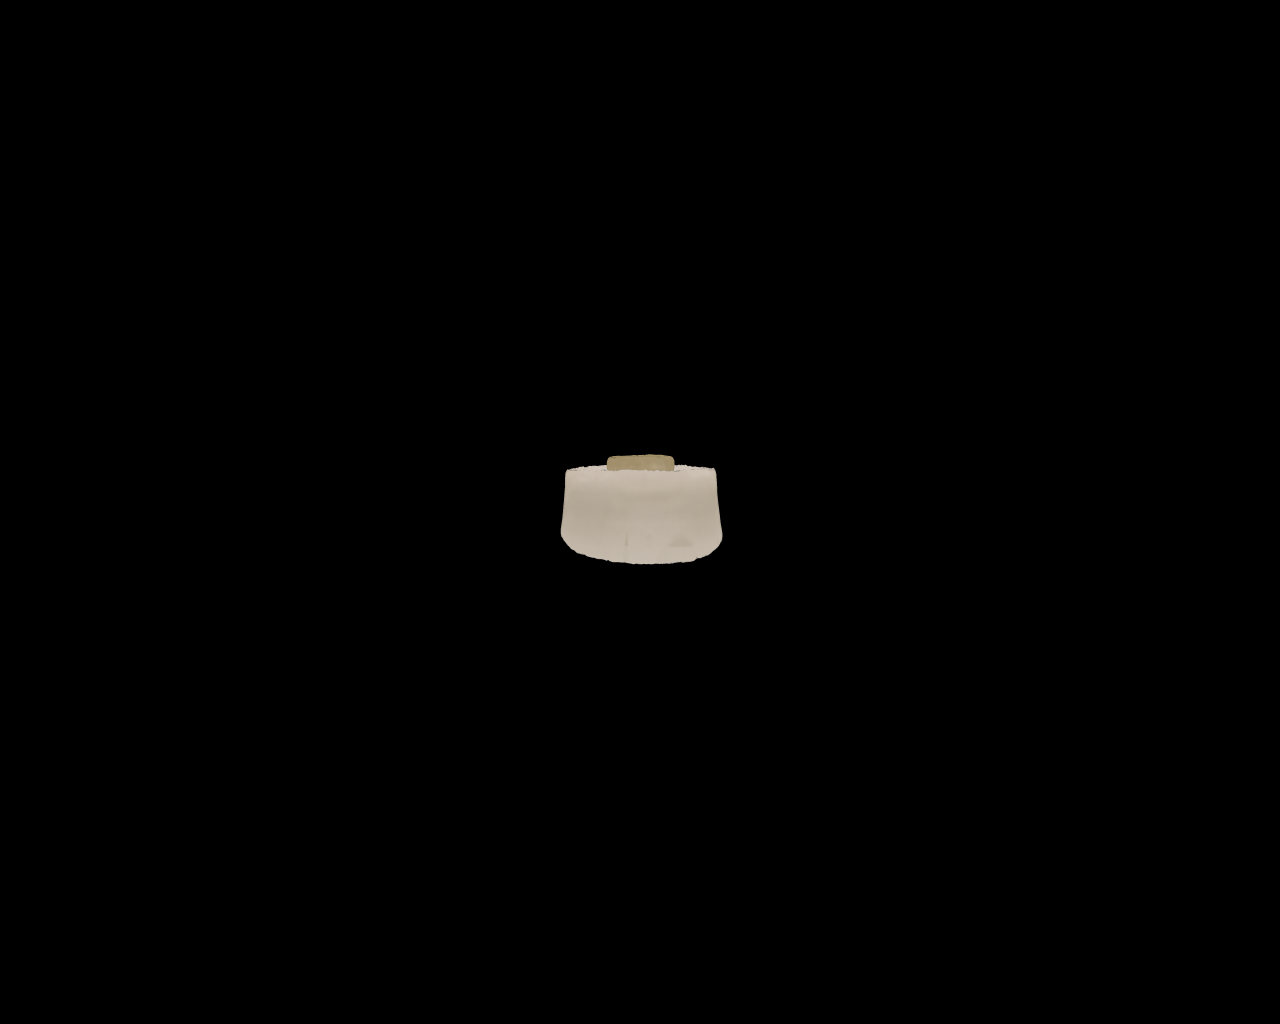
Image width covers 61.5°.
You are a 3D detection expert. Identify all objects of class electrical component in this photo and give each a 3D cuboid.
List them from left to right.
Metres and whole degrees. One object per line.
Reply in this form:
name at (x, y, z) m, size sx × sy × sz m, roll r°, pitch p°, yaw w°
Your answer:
electrical component at (0.001, -0.003, 0.650) m, size 0.099 × 0.064 × 0.099 m, roll 0°, pitch 4°, yaw 0°
